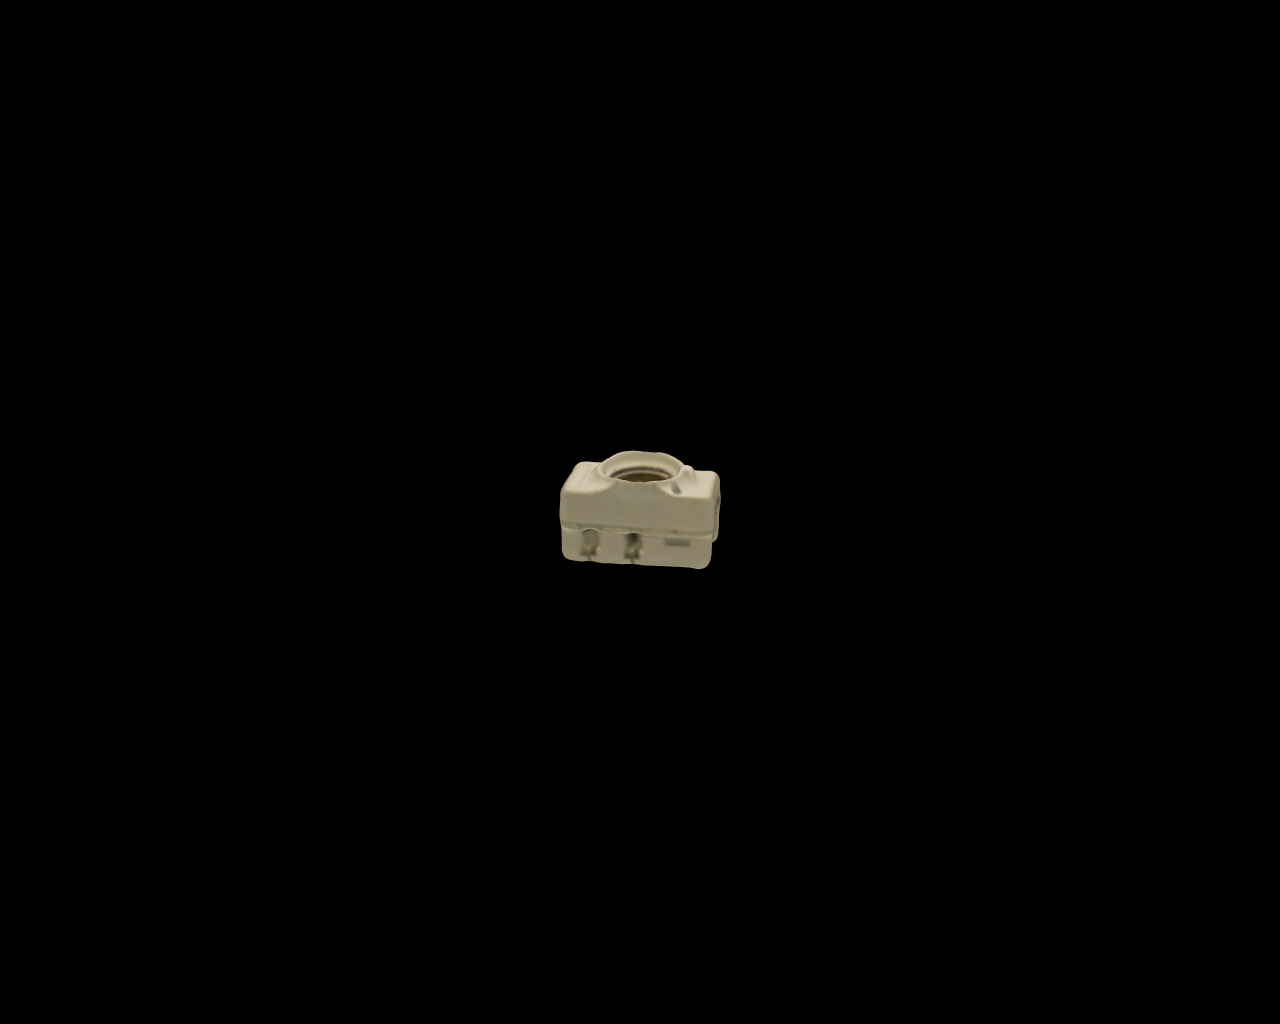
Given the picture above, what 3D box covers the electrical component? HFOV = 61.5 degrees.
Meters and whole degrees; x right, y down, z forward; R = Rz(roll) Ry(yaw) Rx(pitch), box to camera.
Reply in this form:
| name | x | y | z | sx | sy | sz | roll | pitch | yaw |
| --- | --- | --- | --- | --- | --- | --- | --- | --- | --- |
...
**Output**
| name | x | y | z | sx | sy | sz | roll | pitch | yaw |
| --- | --- | --- | --- | --- | --- | --- | --- | --- | --- |
| electrical component | 0.001 | -0.003 | 0.650 | 0.089 | 0.055 | 0.050 | 4 | 24 | 9 |
